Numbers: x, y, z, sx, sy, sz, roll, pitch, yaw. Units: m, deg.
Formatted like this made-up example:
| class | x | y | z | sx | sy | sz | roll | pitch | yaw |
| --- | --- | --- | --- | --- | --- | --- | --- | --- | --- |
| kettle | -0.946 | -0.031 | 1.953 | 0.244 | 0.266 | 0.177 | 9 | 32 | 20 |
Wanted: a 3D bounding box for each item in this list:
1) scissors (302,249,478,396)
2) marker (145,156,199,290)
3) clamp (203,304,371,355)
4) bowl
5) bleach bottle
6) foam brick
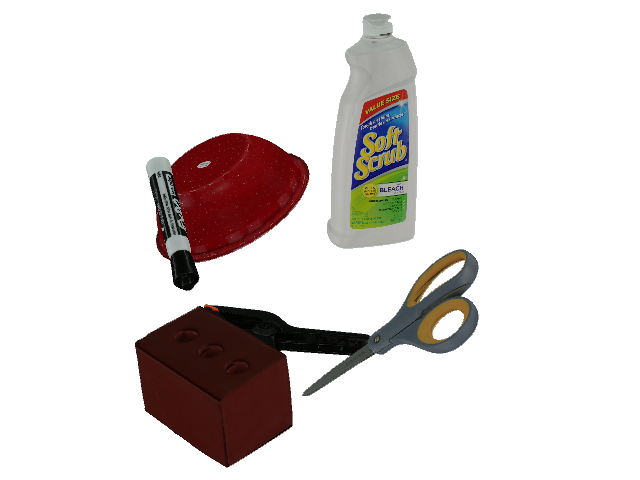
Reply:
| class | x | y | z | sx | sy | sz | roll | pitch | yaw |
| --- | --- | --- | --- | --- | --- | --- | --- | --- | --- |
| scissors | 0.060 | 0.090 | 0.876 | 0.016 | 0.202 | 0.096 | 33 | 20 | -30 |
| marker | -0.110 | -0.013 | 0.790 | 0.020 | 0.121 | 0.020 | -12 | -37 | -10 |
| clamp | -0.063 | 0.118 | 1.217 | 0.210 | 0.036 | 0.164 | 15 | 22 | 30 |
| bowl | -0.094 | -0.052 | 0.994 | 0.162 | 0.055 | 0.162 | -21 | 32 | 14 |
| bleach bottle | 0.055 | -0.119 | 1.163 | 0.102 | 0.251 | 0.068 | -6 | 26 | -9 |
| foam brick | -0.062 | 0.083 | 0.617 | 0.078 | 0.051 | 0.052 | 25 | 39 | 37 |
